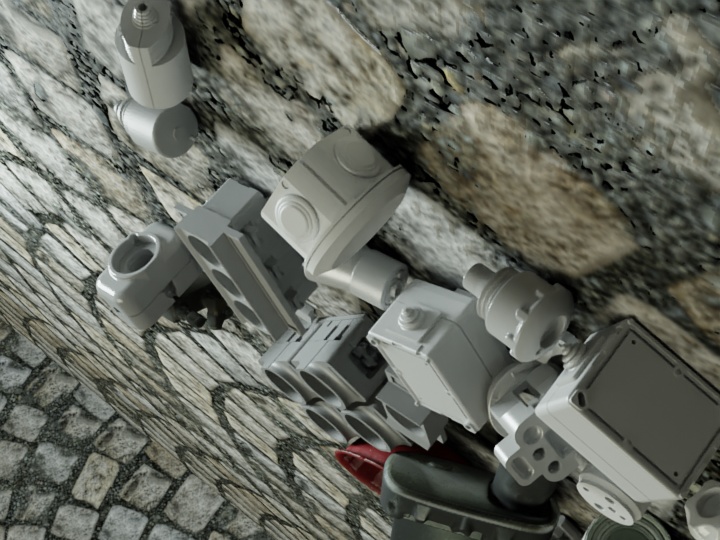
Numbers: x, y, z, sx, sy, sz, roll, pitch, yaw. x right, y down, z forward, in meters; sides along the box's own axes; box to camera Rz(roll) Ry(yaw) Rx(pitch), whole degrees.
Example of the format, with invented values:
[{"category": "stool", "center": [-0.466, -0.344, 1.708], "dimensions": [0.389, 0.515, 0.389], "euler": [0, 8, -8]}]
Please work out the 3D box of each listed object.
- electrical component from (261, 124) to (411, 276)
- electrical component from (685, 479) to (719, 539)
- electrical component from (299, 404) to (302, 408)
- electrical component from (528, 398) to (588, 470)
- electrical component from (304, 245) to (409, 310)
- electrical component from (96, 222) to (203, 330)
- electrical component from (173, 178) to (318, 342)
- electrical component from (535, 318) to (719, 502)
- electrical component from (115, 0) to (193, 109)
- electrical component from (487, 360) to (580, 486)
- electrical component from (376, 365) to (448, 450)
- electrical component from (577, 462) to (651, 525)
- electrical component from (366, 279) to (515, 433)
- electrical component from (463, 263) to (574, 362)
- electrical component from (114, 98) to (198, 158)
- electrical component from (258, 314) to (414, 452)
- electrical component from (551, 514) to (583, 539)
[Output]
[{"category": "electrical component", "center": [-0.013, -0.039, 0.616], "dimensions": [0.051, 0.080, 0.080], "euler": [44, 162, 6]}, {"category": "electrical component", "center": [0.227, 0.159, 0.648], "dimensions": [0.062, 0.043, 0.043], "euler": [48, 160, -23]}, {"category": "electrical component", "center": [-0.039, 0.137, 1.123], "dimensions": [0.044, 0.044, 0.065], "euler": [33, 165, 22]}, {"category": "electrical component", "center": [0.138, 0.115, 0.737], "dimensions": [0.061, 0.035, 0.035], "euler": [45, 161, -18]}, {"category": "electrical component", "center": [0.000, 0.000, 0.739], "dimensions": [0.065, 0.044, 0.044], "euler": [27, 157, 24]}, {"category": "electrical component", "center": [-0.209, 0.002, 1.062], "dimensions": [0.054, 0.095, 0.059], "euler": [26, 156, 37]}, {"category": "electrical component", "center": [-0.084, -0.009, 0.845], "dimensions": [0.079, 0.063, 0.121], "euler": [25, 156, 39]}, {"category": "electrical component", "center": [0.144, 0.074, 0.591], "dimensions": [0.096, 0.061, 0.061], "euler": [41, 161, 0]}, {"category": "electrical component", "center": [-0.130, -0.140, 0.671], "dimensions": [0.043, 0.043, 0.081], "euler": [37, 161, 12]}, {"category": "electrical component", "center": [0.114, 0.090, 0.674], "dimensions": [0.058, 0.078, 0.057], "euler": [50, 180, -26]}, {"category": "electrical component", "center": [0.051, 0.092, 0.810], "dimensions": [0.042, 0.063, 0.081], "euler": [32, 159, 27]}, {"category": "electrical component", "center": [0.167, 0.123, 0.667], "dimensions": [0.045, 0.055, 0.045], "euler": [36, 161, 15]}, {"category": "electrical component", "center": [0.056, 0.049, 0.707], "dimensions": [0.062, 0.061, 0.096], "euler": [20, 152, 47]}, {"category": "electrical component", "center": [0.086, 0.019, 0.610], "dimensions": [0.062, 0.048, 0.048], "euler": [37, 162, 33]}, {"category": "electrical component", "center": [-0.154, -0.109, 0.790], "dimensions": [0.078, 0.040, 0.040], "euler": [25, 156, 38]}, {"category": "electrical component", "center": [-0.014, 0.100, 0.959], "dimensions": [0.105, 0.060, 0.186], "euler": [45, 161, -13]}, {"category": "electrical component", "center": [0.165, 0.252, 0.966], "dimensions": [0.055, 0.050, 0.089], "euler": [46, 161, -13]}]
